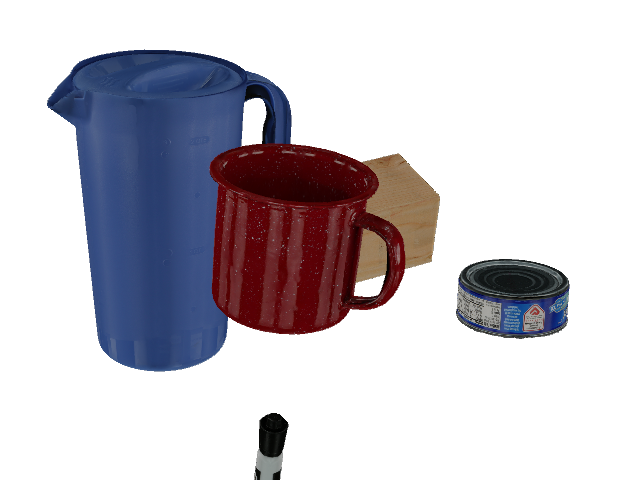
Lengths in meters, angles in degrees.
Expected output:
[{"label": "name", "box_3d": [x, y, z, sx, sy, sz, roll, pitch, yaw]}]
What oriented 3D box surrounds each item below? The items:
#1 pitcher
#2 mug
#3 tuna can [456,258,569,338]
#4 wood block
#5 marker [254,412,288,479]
[{"label": "pitcher", "box_3d": [-0.117, -0.024, 0.853, 0.149, 0.243, 0.144, 12, 27, 18]}, {"label": "mug", "box_3d": [-0.007, 0.003, 0.592, 0.117, 0.081, 0.093, 16, 26, 21]}, {"label": "tuna can", "box_3d": [0.149, 0.043, 0.825, 0.086, 0.034, 0.086, 0, 19, 0]}, {"label": "wood block", "box_3d": [0.007, -0.011, 1.095, 0.205, 0.090, 0.091, -14, 40, -21]}, {"label": "marker", "box_3d": [-0.036, 0.164, 0.715, 0.020, 0.121, 0.020, 6, 31, -4]}]
